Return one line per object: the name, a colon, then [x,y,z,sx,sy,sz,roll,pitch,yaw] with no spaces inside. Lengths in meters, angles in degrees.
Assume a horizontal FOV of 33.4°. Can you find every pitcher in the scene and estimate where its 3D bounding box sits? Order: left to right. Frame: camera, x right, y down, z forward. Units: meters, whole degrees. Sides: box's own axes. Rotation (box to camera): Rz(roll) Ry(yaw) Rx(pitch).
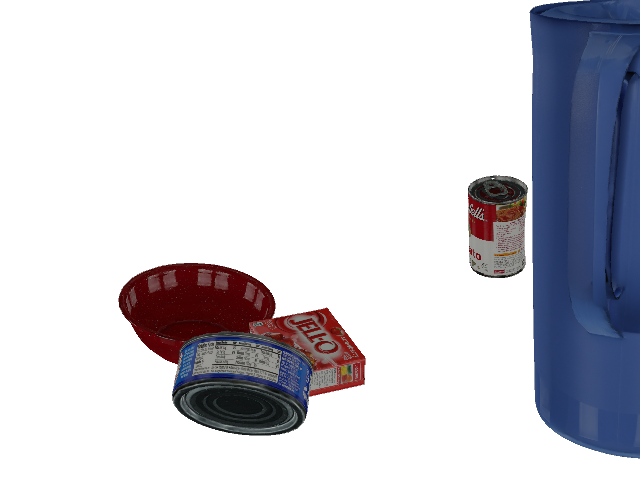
pitcher: [0.171,-0.007,0.575,0.149,0.243,0.145,-5,18,-14]

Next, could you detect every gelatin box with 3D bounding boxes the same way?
gelatin box: [-0.012,0.092,0.883,0.073,0.030,0.089,-9,28,-17]

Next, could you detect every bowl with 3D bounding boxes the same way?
bowl: [-0.129,0.084,1.113,0.162,0.055,0.162,5,27,-3]

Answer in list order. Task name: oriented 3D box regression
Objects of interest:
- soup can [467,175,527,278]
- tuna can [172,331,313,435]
soup can: [0.207,-0.016,1.246,0.068,0.102,0.068,-4,30,2]
tuna can: [-0.048,0.091,0.665,0.086,0.033,0.086,6,-31,3]
